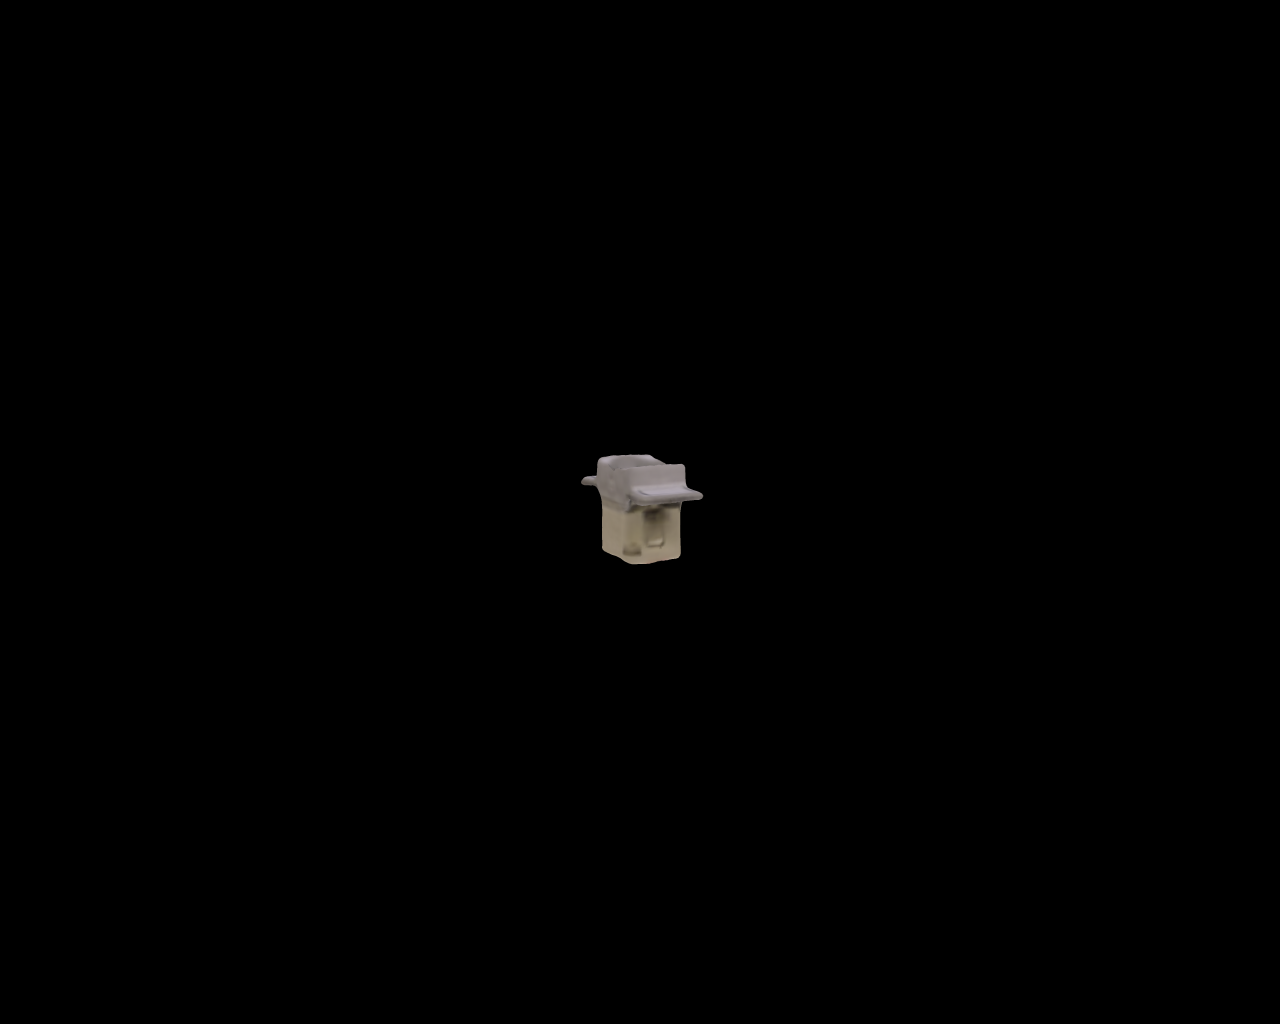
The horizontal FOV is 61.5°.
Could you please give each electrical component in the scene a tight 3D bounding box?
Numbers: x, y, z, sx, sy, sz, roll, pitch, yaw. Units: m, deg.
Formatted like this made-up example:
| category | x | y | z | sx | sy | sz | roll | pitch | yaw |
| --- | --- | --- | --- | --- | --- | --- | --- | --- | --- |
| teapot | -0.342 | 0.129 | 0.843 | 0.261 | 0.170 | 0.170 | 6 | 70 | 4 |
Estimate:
| category | x | y | z | sx | sy | sz | roll | pitch | yaw |
| --- | --- | --- | --- | --- | --- | --- | --- | --- | --- |
| electrical component | 0.001 | -0.003 | 0.650 | 0.042 | 0.063 | 0.081 | -6 | 13 | -27 |
